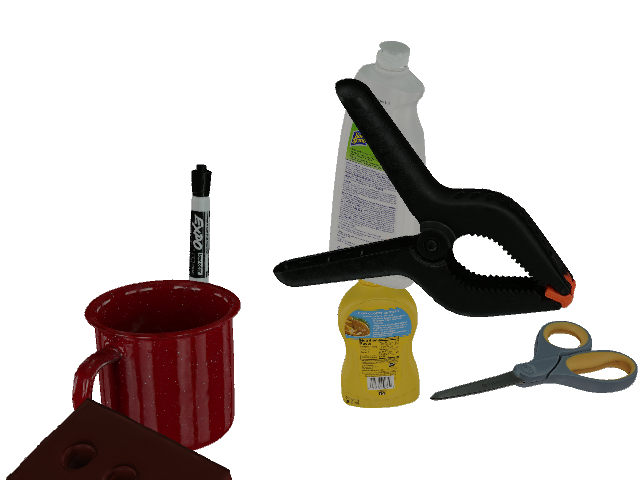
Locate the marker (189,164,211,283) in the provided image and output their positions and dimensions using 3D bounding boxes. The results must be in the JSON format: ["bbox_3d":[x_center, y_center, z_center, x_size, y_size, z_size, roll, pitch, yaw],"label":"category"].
[{"bbox_3d":[-0.112,-0.011,0.994,0.020,0.121,0.020,3,14,-1],"label":"marker"}]

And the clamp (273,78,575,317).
[{"bbox_3d":[0.078,-0.013,0.735,0.210,0.165,0.036,18,29,11],"label":"clamp"}]

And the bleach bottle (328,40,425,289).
[{"bbox_3d":[0.067,-0.077,1.078,0.103,0.251,0.068,16,34,16],"label":"bleach bottle"}]

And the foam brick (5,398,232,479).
[{"bbox_3d":[-0.078,0.112,0.436,0.078,0.051,0.052,20,45,25],"label":"foam brick"}]

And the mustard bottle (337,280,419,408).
[{"bbox_3d":[0.069,0.106,1.287,0.096,0.192,0.058,-3,20,2],"label":"mustard bottle"}]

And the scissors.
[{"bbox_3d":[0.167,0.099,0.884,0.201,0.016,0.096,1,31,-19],"label":"scissors"}]

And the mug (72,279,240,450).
[{"bbox_3d":[-0.101,0.081,0.644,0.093,0.081,0.117,11,21,33],"label":"mug"}]
